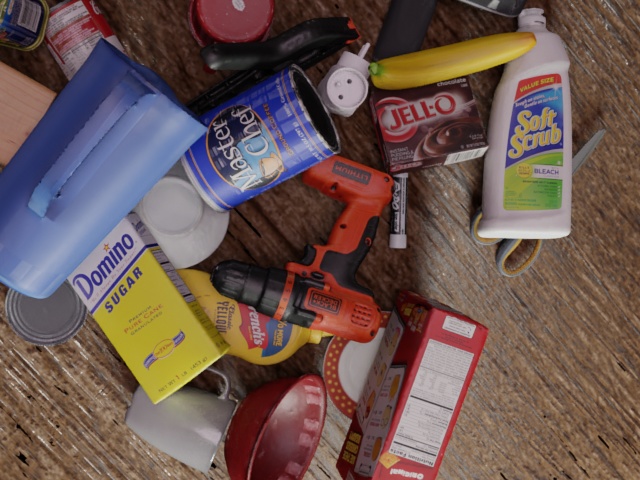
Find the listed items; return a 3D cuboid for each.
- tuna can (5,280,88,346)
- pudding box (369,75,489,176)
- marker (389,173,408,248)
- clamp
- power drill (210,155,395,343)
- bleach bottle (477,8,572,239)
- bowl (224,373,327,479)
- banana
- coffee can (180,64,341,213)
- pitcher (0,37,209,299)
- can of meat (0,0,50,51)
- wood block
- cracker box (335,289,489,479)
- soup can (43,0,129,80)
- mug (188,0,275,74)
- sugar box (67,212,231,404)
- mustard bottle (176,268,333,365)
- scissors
[{"bbox_3d":[-0.289,0.068,1.136,0.086,0.034,0.086,-1,94,-8],"label":"tuna can"},{"bbox_3d":[0.117,-0.125,1.162,0.113,0.039,0.090,-11,72,-9],"label":"pudding box"},{"bbox_3d":[0.088,-0.051,1.188,0.020,0.020,0.121,1,94,-8],"label":"marker"},{"bbox_3d":[-0.049,-0.189,1.103,0.209,0.165,0.036,-26,83,-15],"label":"clamp"},{"bbox_3d":[-0.007,0.001,1.132,0.184,0.057,0.187,19,72,-9],"label":"power drill"},{"bbox_3d":[0.225,-0.129,1.173,0.102,0.068,0.251,1,85,-5],"label":"bleach bottle"},{"bbox_3d":[-0.055,0.210,1.138,0.055,0.162,0.162,19,91,24],"label":"bowl"},{"bbox_3d":[0.132,-0.188,1.134,0.197,0.070,0.037,-15,101,-17],"label":"banana"},{"bbox_3d":[-0.063,-0.103,1.100,0.140,0.102,0.103,-27,98,15],"label":"coffee can"},{"bbox_3d":[-0.232,-0.064,1.022,0.243,0.145,0.149,-50,140,3],"label":"pitcher"},{"bbox_3d":[-0.329,-0.226,1.036,0.102,0.084,0.057,15,92,12],"label":"can of meat"},{"bbox_3d":[-0.375,-0.159,1.080,0.206,0.091,0.090,29,89,-9],"label":"wood block"},{"bbox_3d":[0.093,0.168,1.109,0.072,0.164,0.214,19,91,-8],"label":"cracker box"},{"bbox_3d":[-0.241,-0.196,1.107,0.068,0.068,0.102,-32,98,-5],"label":"soup can"},{"bbox_3d":[-0.096,-0.230,1.118,0.093,0.081,0.117,24,90,-9],"label":"mug"},{"bbox_3d":[-0.179,0.068,1.091,0.093,0.048,0.176,-37,89,11],"label":"sugar box"},{"bbox_3d":[-0.074,0.086,1.155,0.191,0.058,0.096,6,86,-9],"label":"mustard bottle"},{"bbox_3d":[0.241,-0.057,1.210,0.096,0.016,0.202,26,90,-9],"label":"scissors"}]
